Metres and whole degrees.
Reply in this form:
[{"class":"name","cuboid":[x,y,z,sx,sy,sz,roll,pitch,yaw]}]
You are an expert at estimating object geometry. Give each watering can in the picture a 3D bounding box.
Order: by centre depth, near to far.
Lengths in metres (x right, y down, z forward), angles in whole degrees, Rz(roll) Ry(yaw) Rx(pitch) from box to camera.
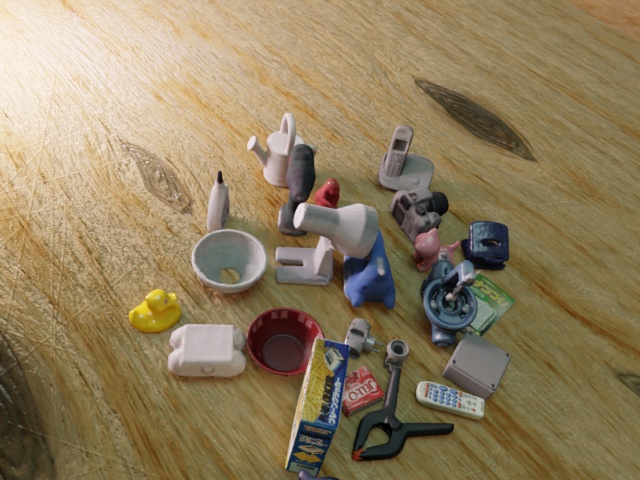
[{"class":"watering can","cuboid":[-0.096,-0.237,1.481,0.173,0.194,0.100,-20,56,-27]}]

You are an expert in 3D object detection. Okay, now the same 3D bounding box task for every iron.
[{"class":"iron","cuboid":[0.118,0.030,1.325,0.119,0.141,0.258,3,48,-9]}]

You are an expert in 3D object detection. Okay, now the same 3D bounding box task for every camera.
[{"class":"camera","cuboid":[0.275,-0.079,1.484,0.137,0.101,0.143,-15,53,-23]}]

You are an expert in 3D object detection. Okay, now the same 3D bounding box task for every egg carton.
[{"class":"egg carton","cuboid":[-0.221,0.221,1.130,0.150,0.069,0.107,2,49,-11]}]

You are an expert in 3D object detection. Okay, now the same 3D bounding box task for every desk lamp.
[{"class":"desk lamp","cuboid":[0.012,0.005,1.276,0.203,0.213,0.118,2,48,-10]}]

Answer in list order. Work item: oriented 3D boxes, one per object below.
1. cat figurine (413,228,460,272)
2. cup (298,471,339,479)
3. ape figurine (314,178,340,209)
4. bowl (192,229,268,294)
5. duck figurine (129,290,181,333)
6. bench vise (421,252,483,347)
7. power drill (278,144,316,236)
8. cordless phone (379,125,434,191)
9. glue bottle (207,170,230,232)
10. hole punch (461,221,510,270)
[{"class":"cat figurine","cuboid":[0.277,0.021,1.384,0.128,0.118,0.067,1,49,-11]},{"class":"cup","cuboid":[0.000,0.448,0.959,0.092,0.095,0.117,-32,62,-33]},{"class":"ape figurine","cuboid":[0.026,-0.119,1.471,0.076,0.092,0.078,36,51,20]},{"class":"bowl","cuboid":[-0.200,0.060,1.274,0.167,0.075,0.167,6,48,-7]},{"class":"duck figurine","cuboid":[-0.337,0.137,1.169,0.105,0.086,0.077,-12,52,-22]},{"class":"bench vise","cuboid":[0.274,0.097,1.246,0.122,0.220,0.207,-6,50,-17]},{"class":"power drill","cuboid":[-0.052,-0.111,1.369,0.075,0.208,0.229,6,48,-7]},{"class":"cordless phone","cuboid":[0.243,-0.218,1.544,0.147,0.185,0.094,11,47,-2]},{"class":"glue bottle","cuboid":[-0.235,-0.097,1.340,0.037,0.173,0.078,16,47,2]},{"class":"hole punch","cuboid":[0.422,0.014,1.439,0.109,0.091,0.101,4,48,-8]}]
